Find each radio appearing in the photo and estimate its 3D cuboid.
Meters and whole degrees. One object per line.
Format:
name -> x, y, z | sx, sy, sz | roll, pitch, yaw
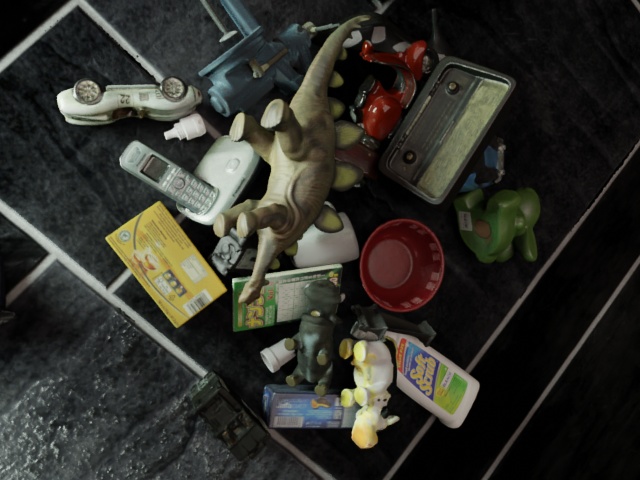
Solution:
radio -> 0.203, -0.173, 0.871 | 0.131, 0.073, 0.229 | 33, 92, 22

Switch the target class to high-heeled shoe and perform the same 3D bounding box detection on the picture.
high-heeled shoe -> 0.114, -0.317, 0.939 | 0.249, 0.086, 0.145 | -10, 126, 0

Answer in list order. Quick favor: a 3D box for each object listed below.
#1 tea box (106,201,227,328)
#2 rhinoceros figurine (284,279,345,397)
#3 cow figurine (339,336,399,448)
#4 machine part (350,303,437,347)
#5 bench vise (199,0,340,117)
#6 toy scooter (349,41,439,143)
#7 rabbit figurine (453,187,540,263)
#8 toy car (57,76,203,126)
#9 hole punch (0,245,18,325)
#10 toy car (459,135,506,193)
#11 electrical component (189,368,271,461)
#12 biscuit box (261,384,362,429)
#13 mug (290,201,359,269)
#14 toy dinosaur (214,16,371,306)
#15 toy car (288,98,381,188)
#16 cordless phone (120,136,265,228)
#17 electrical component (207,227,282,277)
tea box -> -0.231, 0.036, 0.812 | 0.098, 0.068, 0.169 | -36, 100, -15
rhinoceros figurine -> -0.001, 0.154, 0.851 | 0.073, 0.112, 0.190 | 14, 118, 21
cow figurine -> 0.087, 0.239, 0.856 | 0.098, 0.068, 0.167 | 4, 79, -33
machine part -> 0.120, 0.140, 0.879 | 0.139, 0.084, 0.039 | 16, 102, -15
bench vise -> -0.112, -0.315, 0.820 | 0.223, 0.129, 0.240 | -41, 111, -9
toy scooter -> 0.104, -0.254, 0.886 | 0.135, 0.075, 0.183 | 16, 113, -33
rabbit figurine -> 0.350, -0.034, 0.981 | 0.170, 0.121, 0.159 | -23, 101, -32
toy car -> -0.276, -0.202, 0.793 | 0.202, 0.073, 0.056 | -7, 88, -18
hole punch -> -0.493, 0.057, 0.728 | 0.142, 0.092, 0.115 | -4, 121, -21
toy car -> 0.243, -0.131, 0.944 | 0.162, 0.103, 0.109 | -1, 80, 21
electrical component -> -0.136, 0.271, 0.820 | 0.058, 0.115, 0.134 | -42, 101, -11
biscuit box -> 0.006, 0.276, 0.894 | 0.203, 0.063, 0.059 | 7, 89, -18
mug -> -0.002, -0.003, 0.881 | 0.107, 0.081, 0.109 | -21, 104, -10
toy dinosaur -> -0.028, -0.126, 0.779 | 0.198, 0.105, 0.471 | 15, 93, -46
toy car -> 0.011, -0.158, 0.898 | 0.202, 0.053, 0.089 | 24, 75, -13
cordless phone -> -0.193, -0.115, 0.818 | 0.184, 0.089, 0.146 | 33, 81, -11
electrical component -> -0.111, 0.018, 0.848 | 0.048, 0.119, 0.074 | 38, 107, 25
